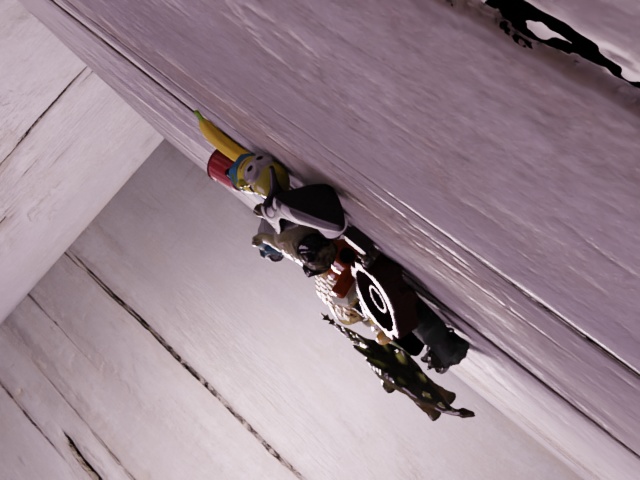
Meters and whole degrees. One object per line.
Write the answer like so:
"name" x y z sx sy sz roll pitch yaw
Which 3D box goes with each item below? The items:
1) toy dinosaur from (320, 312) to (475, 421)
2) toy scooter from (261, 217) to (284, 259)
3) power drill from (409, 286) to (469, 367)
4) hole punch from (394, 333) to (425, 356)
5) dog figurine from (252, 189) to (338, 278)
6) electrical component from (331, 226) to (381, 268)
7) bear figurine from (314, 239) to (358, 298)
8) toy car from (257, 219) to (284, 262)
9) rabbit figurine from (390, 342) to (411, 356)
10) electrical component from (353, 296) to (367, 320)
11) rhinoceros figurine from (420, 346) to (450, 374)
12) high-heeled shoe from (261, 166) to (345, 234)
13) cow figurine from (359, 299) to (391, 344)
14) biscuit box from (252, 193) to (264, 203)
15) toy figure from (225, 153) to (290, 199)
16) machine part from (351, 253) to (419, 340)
"toy dinosaur" 0.178 0.309 1.337 0.472 0.105 0.198 23 159 45
"toy scooter" -0.085 -0.029 1.332 0.184 0.135 0.075 38 177 33
"power drill" 0.228 0.174 1.180 0.207 0.086 0.232 50 179 -29
"hole punch" 0.210 0.204 1.309 0.142 0.116 0.092 39 169 -13
"dog figurine" -0.020 -0.012 1.073 0.191 0.172 0.121 29 140 28
"electrical component" 0.065 0.006 1.008 0.102 0.045 0.078 40 174 2
"bear figurine" 0.042 0.063 1.262 0.120 0.132 0.196 41 170 4
"toy car" -0.080 -0.021 1.223 0.162 0.109 0.102 -10 152 18
"rabbit figurine" 0.241 0.219 1.453 0.159 0.121 0.170 47 157 1
"electrical component" 0.152 0.158 1.359 0.134 0.115 0.058 41 174 -35
"rhinoceros figurine" 0.303 0.282 1.370 0.073 0.112 0.190 42 -176 9
"high-heeled shoe" -0.030 -0.027 0.872 0.249 0.086 0.145 44 150 48
"cow figurine" 0.128 0.157 1.220 0.098 0.068 0.167 51 -165 -25
"biscuit box" -0.115 -0.112 1.216 0.059 0.063 0.202 40 175 2
"toy figure" -0.120 -0.124 1.034 0.089 0.082 0.180 21 177 -27
"machine part" 0.128 0.108 1.058 0.179 0.056 0.179 56 163 27
